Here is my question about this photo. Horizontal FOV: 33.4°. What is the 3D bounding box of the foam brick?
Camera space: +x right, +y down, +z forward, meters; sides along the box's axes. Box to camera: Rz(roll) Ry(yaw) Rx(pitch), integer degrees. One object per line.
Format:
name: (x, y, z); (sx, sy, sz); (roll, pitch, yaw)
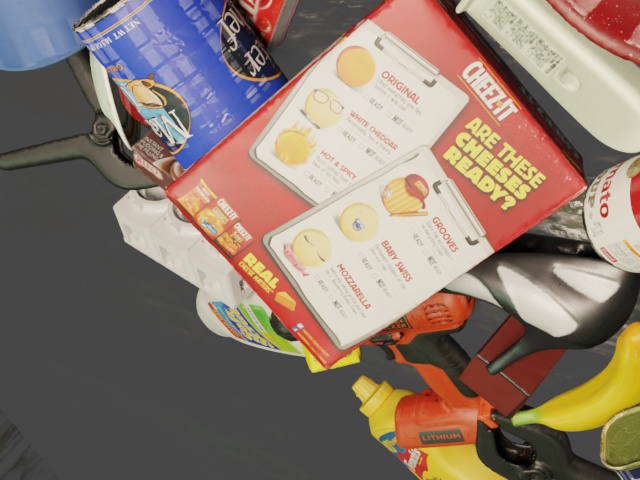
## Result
foam brick: (0.154, 0.087, 0.822); (0.051, 0.078, 0.053); (39, 152, 13)

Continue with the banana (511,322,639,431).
banana: (0.213, 0.108, 0.790); (0.198, 0.069, 0.037); (119, 140, -57)

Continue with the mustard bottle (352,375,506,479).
mustard bottle: (0.109, 0.207, 1.081); (0.191, 0.058, 0.096); (42, 155, 4)

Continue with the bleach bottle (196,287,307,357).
bleach bottle: (-0.064, 0.077, 1.132); (0.102, 0.068, 0.251); (52, 155, -14)

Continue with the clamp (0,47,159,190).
clamp: (-0.203, -0.117, 1.018); (0.210, 0.165, 0.036); (19, -168, 10)

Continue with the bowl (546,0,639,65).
bowl: (0.162, -0.155, 0.481); (0.162, 0.055, 0.162); (33, 152, 20)

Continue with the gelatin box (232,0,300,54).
gelatin box: (-0.053, -0.181, 0.772); (0.073, 0.030, 0.089); (41, 154, 4)

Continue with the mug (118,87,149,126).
mug: (-0.116, -0.137, 0.863); (0.117, 0.093, 0.081); (33, 157, 11)

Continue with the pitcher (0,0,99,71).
pitcher: (-0.236, -0.254, 0.786); (0.149, 0.144, 0.243); (22, 143, 39)

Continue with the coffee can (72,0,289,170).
coffee can: (-0.092, -0.124, 0.759); (0.103, 0.102, 0.140); (-2, 131, 55)

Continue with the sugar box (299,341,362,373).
sugar box: (-0.006, 0.001, 0.807); (0.093, 0.048, 0.176); (-125, 24, -73)

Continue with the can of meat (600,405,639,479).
can of meat: (0.266, 0.159, 0.760); (0.102, 0.057, 0.084); (-27, 113, 30)

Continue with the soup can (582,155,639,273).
soup can: (0.202, -0.021, 0.597); (0.068, 0.068, 0.102); (46, 160, -5)

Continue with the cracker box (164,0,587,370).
cracker box: (0.034, -0.042, 0.685); (0.214, 0.072, 0.164); (-38, 101, 22)

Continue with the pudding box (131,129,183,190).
pudding box: (-0.092, -0.069, 0.925); (0.113, 0.090, 0.039); (38, 155, 11)

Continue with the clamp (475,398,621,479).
clamp: (0.197, 0.191, 0.910); (0.120, 0.039, 0.171); (-22, 123, 23)

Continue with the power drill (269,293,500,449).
power drill: (0.068, 0.106, 0.931); (0.185, 0.057, 0.187); (-10, 130, 28)
